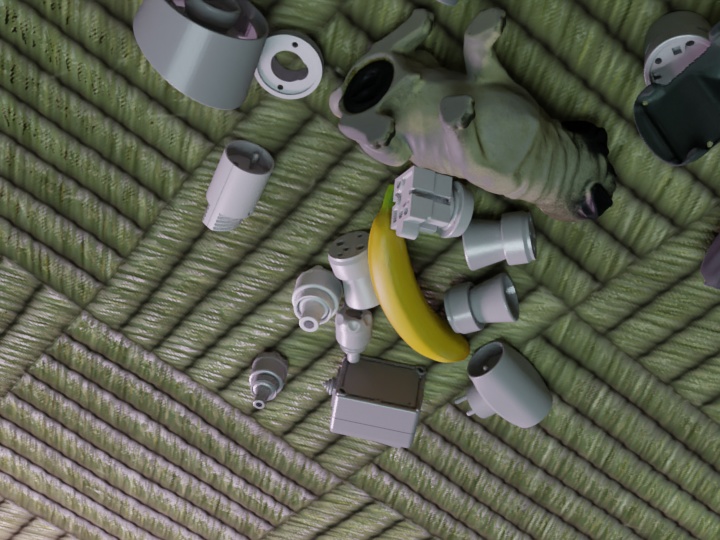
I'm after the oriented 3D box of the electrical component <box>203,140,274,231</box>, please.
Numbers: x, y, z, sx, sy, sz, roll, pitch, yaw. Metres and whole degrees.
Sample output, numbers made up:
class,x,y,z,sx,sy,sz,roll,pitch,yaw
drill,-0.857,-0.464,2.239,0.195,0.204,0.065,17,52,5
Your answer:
class,x,y,z,sx,sy,sz,roll,pitch,yaw
electrical component,-0.107,-0.065,0.913,0.043,0.043,0.081,24,128,-8

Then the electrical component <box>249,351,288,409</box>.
class,x,y,z,sx,sy,sz,roll,pitch,yaw
electrical component,-0.090,0.108,1.033,0.035,0.061,0.035,5,128,7

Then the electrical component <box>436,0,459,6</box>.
class,x,y,z,sx,sy,sz,roll,pitch,yaw
electrical component,0.070,-0.225,0.757,0.044,0.044,0.065,32,122,-14

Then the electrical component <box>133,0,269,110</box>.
class,x,y,z,sx,sy,sz,roll,pitch,yaw
electrical component,-0.118,-0.173,0.797,0.099,0.099,0.064,26,121,-10

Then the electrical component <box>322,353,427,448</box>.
class,x,y,z,sx,sy,sz,roll,pitch,yaw
electrical component,0.010,0.125,1.028,0.096,0.061,0.061,12,129,2

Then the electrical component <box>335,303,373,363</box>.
class,x,y,z,sx,sy,sz,roll,pitch,yaw
electrical component,-0.006,0.061,0.999,0.035,0.035,0.061,6,131,6

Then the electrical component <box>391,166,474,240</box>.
class,x,y,z,sx,sy,sz,roll,pitch,yaw
electrical component,0.060,-0.053,0.883,0.055,0.066,0.048,13,161,-20

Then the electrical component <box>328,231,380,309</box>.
class,x,y,z,sx,sy,sz,roll,pitch,yaw
electrical component,0.000,0.000,0.943,0.045,0.045,0.055,-10,125,18

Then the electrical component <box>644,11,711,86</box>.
class,x,y,z,sx,sy,sz,roll,pitch,yaw
electrical component,0.232,-0.154,0.777,0.055,0.047,0.055,5,128,7

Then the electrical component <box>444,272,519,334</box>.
class,x,y,z,sx,sy,sz,roll,pitch,yaw
electrical component,0.107,0.030,0.946,0.055,0.045,0.045,-16,123,22

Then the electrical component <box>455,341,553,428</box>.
class,x,y,z,sx,sy,sz,roll,pitch,yaw
electrical component,0.126,0.115,1.010,0.079,0.043,0.077,-31,117,30

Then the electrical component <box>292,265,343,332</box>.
class,x,y,z,sx,sy,sz,roll,pitch,yaw
electrical component,-0.040,0.029,0.962,0.043,0.062,0.043,5,128,7

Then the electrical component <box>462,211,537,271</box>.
class,x,y,z,sx,sy,sz,roll,pitch,yaw
electrical component,0.117,-0.025,0.901,0.055,0.045,0.045,-8,126,16
